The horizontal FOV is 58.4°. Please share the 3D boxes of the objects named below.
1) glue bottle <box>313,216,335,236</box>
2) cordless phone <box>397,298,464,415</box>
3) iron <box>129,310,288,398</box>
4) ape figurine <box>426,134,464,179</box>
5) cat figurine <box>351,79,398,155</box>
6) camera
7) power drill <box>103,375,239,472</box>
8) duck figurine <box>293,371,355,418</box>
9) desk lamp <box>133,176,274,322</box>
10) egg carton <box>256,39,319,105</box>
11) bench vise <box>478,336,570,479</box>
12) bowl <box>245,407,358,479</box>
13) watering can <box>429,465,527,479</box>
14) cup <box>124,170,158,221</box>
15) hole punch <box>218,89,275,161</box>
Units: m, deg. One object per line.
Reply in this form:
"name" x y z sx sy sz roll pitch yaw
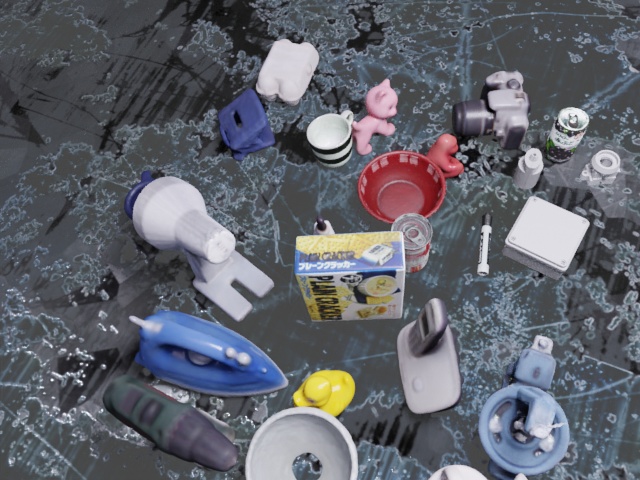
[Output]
"glue bottle" 0.009 0.003 0.970 0.037 0.173 0.078 -13 63 0
"cordless phone" 0.168 0.175 0.860 0.094 0.185 0.147 -10 63 2
"iron" -0.180 0.178 0.920 0.257 0.141 0.119 14 66 13
"ape figurine" 0.235 -0.163 1.075 0.076 0.092 0.078 -5 63 4
"cat figurine" 0.105 -0.248 1.118 0.128 0.118 0.067 -43 67 -15
"camera" 0.327 -0.257 1.108 0.136 0.101 0.143 -2 63 5
"power drill" -0.196 0.277 0.834 0.229 0.209 0.076 22 68 16
"duck figurine" 0.004 0.238 0.901 0.104 0.086 0.077 -23 63 -6
"desk lamp" -0.194 0.011 0.965 0.202 0.214 0.118 35 72 21
"egg carton" -0.067 -0.359 1.219 0.107 0.069 0.150 14 66 13
"bench vise" 0.285 0.225 0.802 0.121 0.220 0.207 1 63 7
"bowl" -0.024 0.342 0.859 0.167 0.075 0.167 -2 63 5
"watering can" 0.192 0.350 0.764 0.173 0.194 0.100 -33 64 -10
"cup" -0.310 -0.064 1.082 0.091 0.095 0.117 -16 63 -2
"hole punch" -0.153 -0.232 1.152 0.101 0.091 0.108 -23 63 -5
